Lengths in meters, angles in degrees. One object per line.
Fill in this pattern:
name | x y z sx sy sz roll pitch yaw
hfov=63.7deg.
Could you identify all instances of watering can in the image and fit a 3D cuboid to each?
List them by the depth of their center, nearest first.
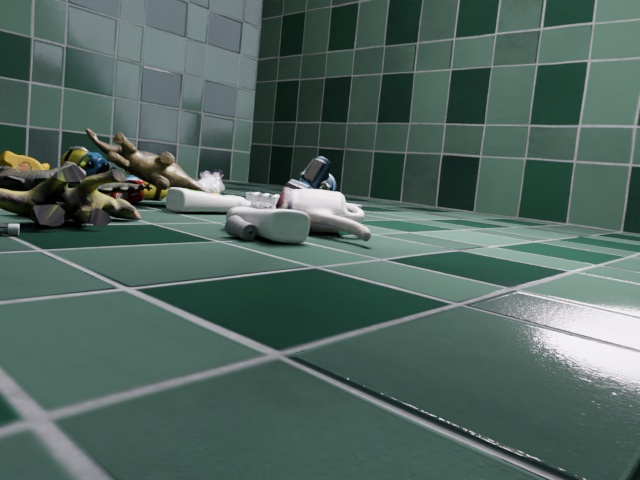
watering can | 0.004 -0.063 1.251 0.224 0.103 0.351 4 13 -6

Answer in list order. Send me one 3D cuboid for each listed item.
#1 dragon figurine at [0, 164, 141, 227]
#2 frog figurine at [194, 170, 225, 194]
dragon figurine | -0.543 -0.068 1.022 0.410 0.123 0.241 1 -9 -44
frog figurine | -0.456 -0.196 2.020 0.138 0.119 0.163 16 46 18
